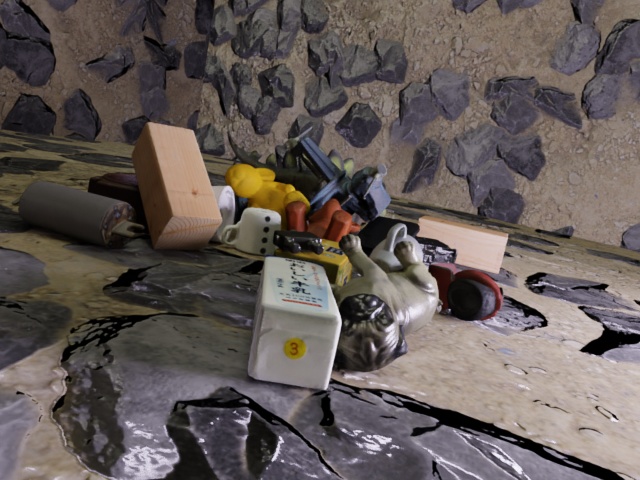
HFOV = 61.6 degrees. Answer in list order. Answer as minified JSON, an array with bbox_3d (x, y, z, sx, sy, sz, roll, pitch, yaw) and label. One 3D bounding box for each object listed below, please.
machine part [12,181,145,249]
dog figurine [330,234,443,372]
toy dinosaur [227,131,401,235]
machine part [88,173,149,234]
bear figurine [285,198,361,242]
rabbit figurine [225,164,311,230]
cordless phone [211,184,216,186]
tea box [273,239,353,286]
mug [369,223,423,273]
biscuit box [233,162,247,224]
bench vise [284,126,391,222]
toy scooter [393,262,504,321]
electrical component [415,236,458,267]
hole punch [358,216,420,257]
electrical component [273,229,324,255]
[{"bbox_3d":[-0.382,-0.041,0.848,0.243,0.079,0.079,14,10,19],"label":"machine part"},{"bbox_3d":[0.085,0.091,0.616,0.172,0.121,0.191,6,25,-10],"label":"dog figurine"},{"bbox_3d":[-0.006,-0.116,1.256,0.471,0.198,0.105,17,6,-14],"label":"toy dinosaur"},{"bbox_3d":[-0.336,-0.075,1.061,0.201,0.087,0.201,12,12,5],"label":"machine part"},{"bbox_3d":[0.013,-0.031,0.985,0.120,0.131,0.196,15,31,12],"label":"bear figurine"},{"bbox_3d":[-0.117,-0.097,1.098,0.173,0.122,0.162,37,16,-21],"label":"rabbit figurine"},{"bbox_3d":[-0.284,-0.096,1.251,0.147,0.088,0.184,11,6,1],"label":"cordless phone"},{"bbox_3d":[-0.006,0.042,0.811,0.098,0.068,0.169,12,9,9],"label":"tea box"},{"bbox_3d":[0.127,0.031,0.934,0.081,0.109,0.107,21,28,23],"label":"mug"},{"bbox_3d":[-0.173,-0.105,1.257,0.059,0.062,0.203,6,36,-19],"label":"biscuit box"},{"bbox_3d":[0.024,-0.128,1.114,0.129,0.240,0.223,-43,2,-34],"label":"bench vise"},{"bbox_3d":[0.214,0.076,0.850,0.184,0.075,0.135,13,8,41],"label":"toy scooter"},{"bbox_3d":[0.214,0.025,1.170,0.134,0.058,0.115,8,8,-16],"label":"electrical component"},{"bbox_3d":[0.133,0.022,1.072,0.142,0.092,0.116,17,37,29],"label":"hole punch"},{"bbox_3d":[-0.034,0.002,0.752,0.063,0.021,0.094,3,14,-26],"label":"electrical component"}]
